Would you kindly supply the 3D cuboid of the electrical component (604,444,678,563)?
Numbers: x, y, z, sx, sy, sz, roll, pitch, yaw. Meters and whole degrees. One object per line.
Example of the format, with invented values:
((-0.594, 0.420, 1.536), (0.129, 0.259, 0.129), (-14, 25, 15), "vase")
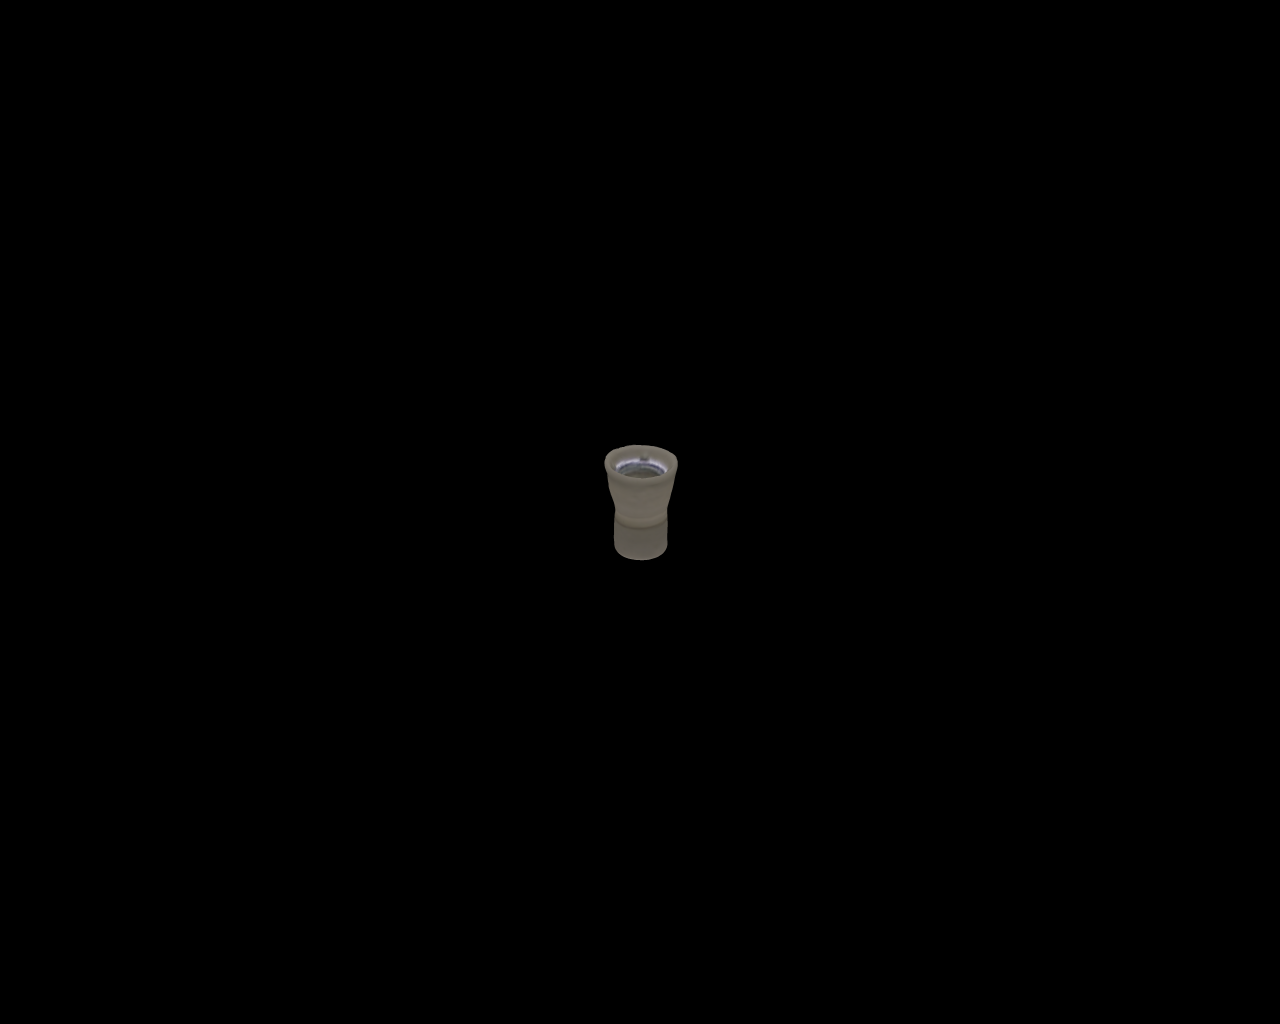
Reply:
((0.001, -0.003, 0.650), (0.044, 0.065, 0.044), (0, 29, 0), "electrical component")
